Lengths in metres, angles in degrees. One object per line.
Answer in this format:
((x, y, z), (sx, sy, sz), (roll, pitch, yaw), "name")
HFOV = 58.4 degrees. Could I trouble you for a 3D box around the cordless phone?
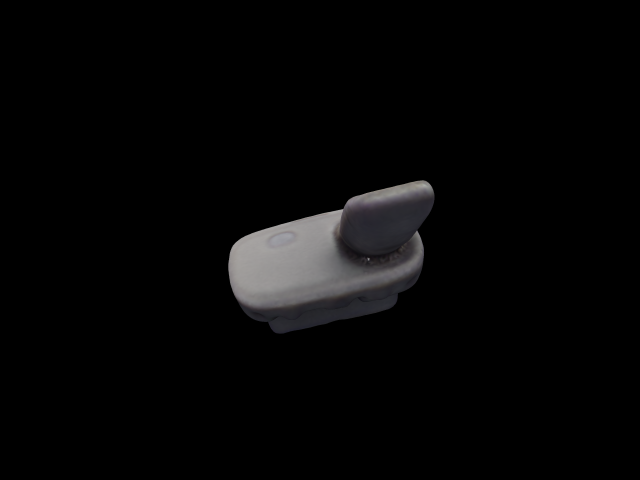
((0.004, 0.001, 0.400), (0.147, 0.185, 0.094), (-17, 74, -4), "cordless phone")
